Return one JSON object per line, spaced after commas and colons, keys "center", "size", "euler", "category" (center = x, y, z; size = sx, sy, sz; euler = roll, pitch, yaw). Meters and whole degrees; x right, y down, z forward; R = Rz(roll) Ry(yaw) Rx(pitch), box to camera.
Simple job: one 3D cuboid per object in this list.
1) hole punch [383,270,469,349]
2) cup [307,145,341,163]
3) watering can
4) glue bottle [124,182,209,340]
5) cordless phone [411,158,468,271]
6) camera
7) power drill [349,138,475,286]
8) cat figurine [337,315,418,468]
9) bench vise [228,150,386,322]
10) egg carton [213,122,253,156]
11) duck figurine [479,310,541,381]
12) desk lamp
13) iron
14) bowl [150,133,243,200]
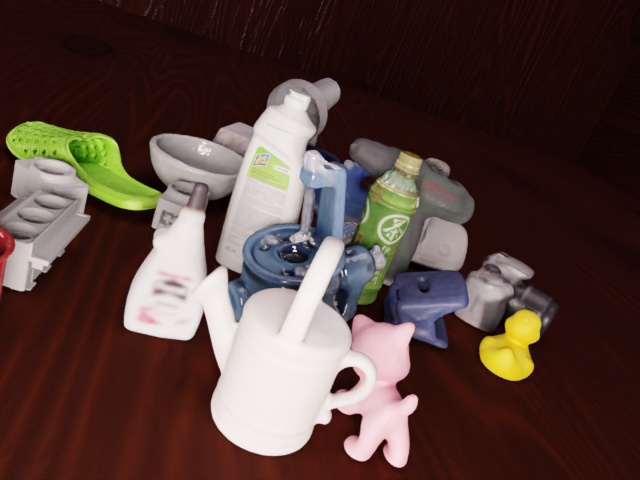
{"center": [0.145, 0.083, 0.796], "size": [0.101, 0.091, 0.108], "euler": [20, 22, -4], "category": "hole punch"}
{"center": [-0.025, -0.127, 1.116], "size": [0.118, 0.095, 0.091], "euler": [0, 30, -41], "category": "cup"}
{"center": [-0.031, 0.082, 0.505], "size": [0.173, 0.194, 0.100], "euler": [15, 23, -15], "category": "watering can"}
{"center": [-0.142, 0.020, 0.575], "size": [0.078, 0.173, 0.037], "euler": [12, 24, -20], "category": "glue bottle"}
{"center": [0.209, -0.042, 1.014], "size": [0.148, 0.185, 0.094], "euler": [16, 23, -12], "category": "cordless phone"}
{"center": [0.305, 0.090, 0.909], "size": [0.136, 0.101, 0.143], "euler": [31, 24, 23], "category": "camera"}
{"center": [0.118, -0.035, 0.885], "size": [0.230, 0.208, 0.075], "euler": [11, 24, -24], "category": "power drill"}
{"center": [0.063, 0.136, 0.568], "size": [0.067, 0.118, 0.127], "euler": [13, 24, -20], "category": "cat figurine"}
{"center": [-0.002, -0.003, 0.691], "size": [0.121, 0.220, 0.208], "euler": [34, 25, 28], "category": "bench vise"}
{"center": [-0.156, -0.191, 1.178], "size": [0.107, 0.069, 0.150], "euler": [23, 22, 4], "category": "egg carton"}
{"center": [0.271, 0.138, 0.791], "size": [0.077, 0.086, 0.105], "euler": [31, 24, 22], "category": "duck figurine"}
{"center": [-0.033, -0.232, 1.190], "size": [0.117, 0.213, 0.204], "euler": [27, 23, 13], "category": "desk lamp"}
{"center": [0.108, -0.092, 1.094], "size": [0.259, 0.141, 0.118], "euler": [14, 24, -18], "category": "iron"}
{"center": [-0.204, -0.111, 0.946], "size": [0.167, 0.075, 0.167], "euler": [18, 23, -8], "category": "bowl"}
